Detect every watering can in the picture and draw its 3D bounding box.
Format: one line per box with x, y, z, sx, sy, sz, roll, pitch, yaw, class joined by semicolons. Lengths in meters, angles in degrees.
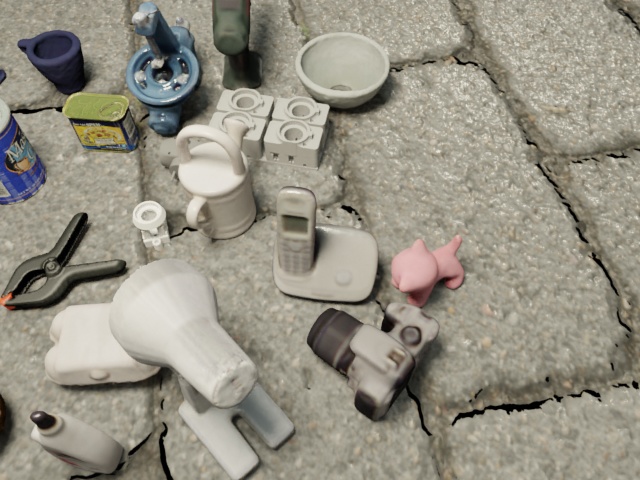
-0.151;-0.101;0.829;0.101;0.194;0.173;-4;57;-2;watering can

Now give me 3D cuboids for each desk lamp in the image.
-0.129;0.145;0.656;0.118;0.214;0.202;-39;65;-22;desk lamp

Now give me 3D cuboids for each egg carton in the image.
-0.278;0.136;0.747;0.150;0.069;0.107;-4;57;-3;egg carton

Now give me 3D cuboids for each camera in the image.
0.063;0.130;0.735;0.136;0.101;0.143;32;62;19;camera

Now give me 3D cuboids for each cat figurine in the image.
0.145;0.035;0.787;0.128;0.118;0.067;-29;61;-18;cat figurine

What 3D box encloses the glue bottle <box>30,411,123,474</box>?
-0.279;0.218;0.632;0.078;0.173;0.037;8;57;6;glue bottle

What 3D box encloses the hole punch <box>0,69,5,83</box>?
-0.644;-0.309;1.024;0.101;0.091;0.109;21;59;13;hole punch

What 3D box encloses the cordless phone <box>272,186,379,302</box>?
0.007;0.003;0.767;0.147;0.185;0.094;4;57;3;cordless phone

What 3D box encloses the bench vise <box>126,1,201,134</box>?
-0.269;-0.317;0.954;0.121;0.220;0.207;-10;57;-7;bench vise

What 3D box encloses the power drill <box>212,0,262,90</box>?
-0.148;-0.379;1.003;0.075;0.208;0.229;-4;57;-2;power drill

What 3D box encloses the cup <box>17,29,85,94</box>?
-0.474;-0.313;1.025;0.117;0.095;0.092;12;58;8;cup

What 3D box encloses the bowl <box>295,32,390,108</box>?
0.039;-0.291;1.026;0.167;0.075;0.167;0;57;0;bowl
